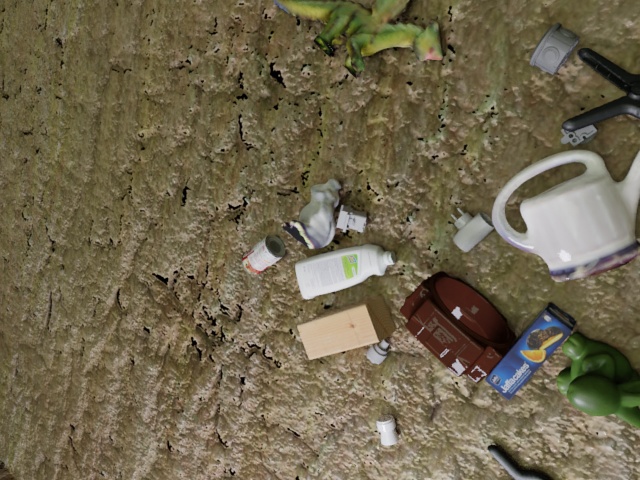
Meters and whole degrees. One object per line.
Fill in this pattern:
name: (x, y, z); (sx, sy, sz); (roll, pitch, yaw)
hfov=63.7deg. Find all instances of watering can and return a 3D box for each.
watering can: (0.484, -0.060, 0.891); (0.345, 0.105, 0.225); (-24, 89, 21)

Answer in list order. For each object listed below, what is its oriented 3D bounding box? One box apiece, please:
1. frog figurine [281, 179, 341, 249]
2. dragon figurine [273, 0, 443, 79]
frog figurine: (0.004, -0.061, 1.209); (0.123, 0.161, 0.135); (44, 163, 5)
dragon figurine: (0.092, -0.496, 1.101); (0.241, 0.122, 0.414); (-47, 74, 12)
